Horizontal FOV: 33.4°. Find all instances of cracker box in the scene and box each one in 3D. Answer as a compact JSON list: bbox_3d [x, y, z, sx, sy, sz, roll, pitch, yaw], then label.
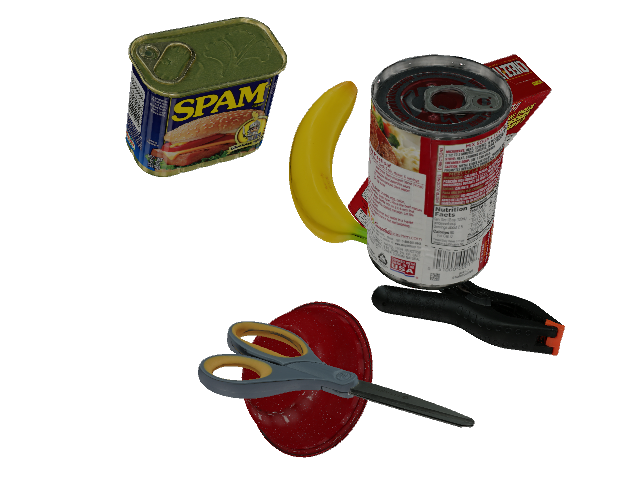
[{"bbox_3d":[0.144,-0.105,1.226,0.163,0.072,0.214,-24,-24,-45],"label":"cracker box"}]

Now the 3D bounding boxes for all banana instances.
[{"bbox_3d":[0.006,-0.065,0.921,0.069,0.198,0.037,1,-39,-9],"label":"banana"}]

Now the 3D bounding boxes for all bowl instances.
[{"bbox_3d":[-0.027,0.135,1.078,0.162,0.162,0.055,0,-16,40],"label":"bowl"}]

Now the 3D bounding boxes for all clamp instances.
[{"bbox_3d":[0.144,0.059,0.991,0.172,0.039,0.120,19,30,17],"label":"clamp"}]

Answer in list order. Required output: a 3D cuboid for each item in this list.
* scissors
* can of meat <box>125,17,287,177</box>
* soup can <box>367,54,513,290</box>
[{"bbox_3d":[-0.003,0.104,0.739,0.202,0.016,0.096,23,33,38],"label":"scissors"},{"bbox_3d":[-0.081,-0.096,0.725,0.101,0.057,0.084,-17,-32,-26],"label":"can of meat"},{"bbox_3d":[0.058,-0.033,0.543,0.068,0.102,0.068,0,41,0],"label":"soup can"}]
